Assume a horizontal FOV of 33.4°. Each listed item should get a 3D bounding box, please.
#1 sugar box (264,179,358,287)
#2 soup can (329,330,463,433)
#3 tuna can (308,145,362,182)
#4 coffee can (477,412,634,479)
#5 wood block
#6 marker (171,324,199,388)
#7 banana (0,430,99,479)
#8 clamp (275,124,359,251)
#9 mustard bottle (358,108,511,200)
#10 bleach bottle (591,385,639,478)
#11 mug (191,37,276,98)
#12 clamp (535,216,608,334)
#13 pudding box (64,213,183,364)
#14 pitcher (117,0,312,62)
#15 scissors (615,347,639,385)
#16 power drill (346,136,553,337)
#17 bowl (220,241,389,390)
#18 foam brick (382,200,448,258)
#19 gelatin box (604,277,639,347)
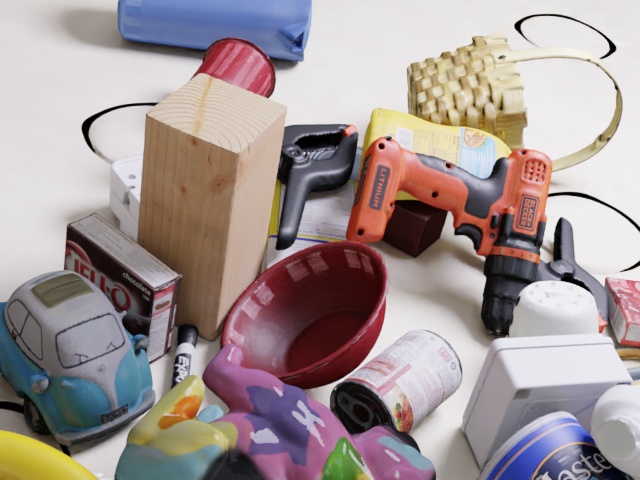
[{"bbox_3d":[-0.007,0.002,1.061,0.093,0.048,0.176,8,41,-4],"label":"sugar box"},{"bbox_3d":[0.066,0.126,0.899,0.069,0.068,0.102,33,42,26],"label":"soup can"},{"bbox_3d":[0.024,-0.071,1.172,0.086,0.034,0.086,7,38,-6],"label":"tuna can"},{"bbox_3d":[0.197,0.213,0.792,0.102,0.103,0.140,-15,45,-31],"label":"coffee can"},{"bbox_3d":[-0.100,-0.026,0.938,0.090,0.206,0.090,24,40,16],"label":"wood block"},{"bbox_3d":[-0.116,0.115,0.906,0.020,0.020,0.121,7,37,-6],"label":"marker"},{"bbox_3d":[-0.218,0.179,0.786,0.198,0.037,0.069,15,54,7],"label":"banana"},{"bbox_3d":[-0.040,-0.078,1.079,0.165,0.036,0.209,33,42,19],"label":"clamp"},{"bbox_3d":[0.138,-0.074,1.093,0.191,0.058,0.096,11,55,-3],"label":"mustard bottle"},{"bbox_3d":[0.280,0.155,0.829,0.103,0.068,0.250,40,17,32],"label":"bleach bottle"},{"bbox_3d":[-0.117,-0.171,1.230,0.117,0.093,0.081,-8,34,27],"label":"mug"},{"bbox_3d":[0.246,0.034,1.091,0.120,0.039,0.172,-17,51,-25],"label":"clamp"},{"bbox_3d":[-0.174,0.043,0.926,0.114,0.090,0.039,32,40,23],"label":"pudding box"},{"bbox_3d":[-0.131,-0.308,1.365,0.242,0.145,0.149,3,1,-6],"label":"pitcher"},{"bbox_3d":[0.247,0.142,0.966,0.201,0.016,0.096,-14,38,-30],"label":"scissors"},{"bbox_3d":[0.123,-0.013,1.024,0.187,0.057,0.184,13,80,-8],"label":"power drill"},{"bbox_3d":[-0.004,0.075,0.923,0.162,0.055,0.162,-22,35,16],"label":"bowl"},{"bbox_3d":[0.087,-0.028,1.117,0.078,0.053,0.051,30,41,21],"label":"foam brick"},{"bbox_3d":[0.325,0.072,1.058,0.073,0.030,0.089,8,28,-4],"label":"gelatin box"}]
